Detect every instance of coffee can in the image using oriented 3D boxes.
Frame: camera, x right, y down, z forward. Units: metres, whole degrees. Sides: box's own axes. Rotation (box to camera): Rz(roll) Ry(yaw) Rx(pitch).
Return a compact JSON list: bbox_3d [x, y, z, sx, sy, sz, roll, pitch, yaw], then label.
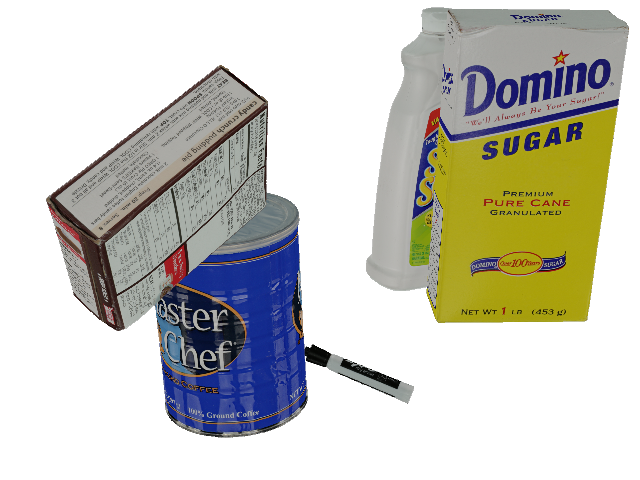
[{"bbox_3d":[-0.062,0.048,0.732,0.103,0.140,0.103,-2,22,1],"label":"coffee can"}]

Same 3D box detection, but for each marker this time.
[{"bbox_3d":[0.038,0.138,1.111,0.121,0.020,0.020,22,3,8],"label":"marker"}]

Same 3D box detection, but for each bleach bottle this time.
[{"bbox_3d":[0.096,-0.084,0.978,0.102,0.251,0.068,-11,24,-26],"label":"bleach bottle"}]

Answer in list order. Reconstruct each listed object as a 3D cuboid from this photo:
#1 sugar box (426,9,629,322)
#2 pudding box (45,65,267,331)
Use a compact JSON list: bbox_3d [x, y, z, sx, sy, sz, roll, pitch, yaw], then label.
[{"bbox_3d":[0.113,-0.039,0.603,0.093,0.176,0.048,-1,27,-4],"label":"sugar box"},{"bbox_3d":[-0.075,-0.019,0.523,0.039,0.113,0.090,36,-27,19],"label":"pudding box"}]
